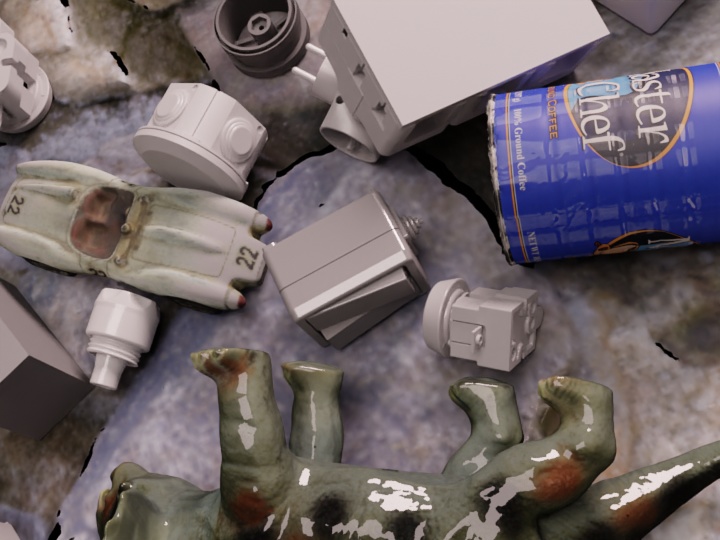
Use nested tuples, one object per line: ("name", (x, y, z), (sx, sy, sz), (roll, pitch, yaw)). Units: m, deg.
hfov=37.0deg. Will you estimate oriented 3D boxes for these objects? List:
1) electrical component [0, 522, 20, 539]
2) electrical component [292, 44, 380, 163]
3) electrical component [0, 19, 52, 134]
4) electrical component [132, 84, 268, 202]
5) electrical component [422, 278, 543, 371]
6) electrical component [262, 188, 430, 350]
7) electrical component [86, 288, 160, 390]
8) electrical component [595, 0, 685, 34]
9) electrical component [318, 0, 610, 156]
("electrical component", (-0.242, 0.188, 0.641), (0.062, 0.096, 0.061), (-41, 66, -1))
("electrical component", (-0.006, -0.123, 0.710), (0.079, 0.044, 0.077), (28, 80, 4))
("electrical component", (-0.263, -0.135, 0.786), (0.058, 0.057, 0.078), (-3, 70, 15))
("electrical component", (-0.105, -0.083, 0.711), (0.080, 0.080, 0.051), (19, 72, 21))
("electrical component", (0.070, 0.031, 0.634), (0.055, 0.066, 0.048), (9, 108, 27))
("electrical component", (0.000, 0.000, 0.660), (0.096, 0.061, 0.061), (-28, 66, 4))
("electrical component", (-0.157, 0.046, 0.698), (0.043, 0.043, 0.062), (10, 75, 19))
("electrical component", (0.181, -0.228, 0.695), (0.109, 0.056, 0.108), (41, 85, 24))
("electrical component", (0.061, -0.143, 0.665), (0.150, 0.061, 0.089), (-26, 83, -17))
